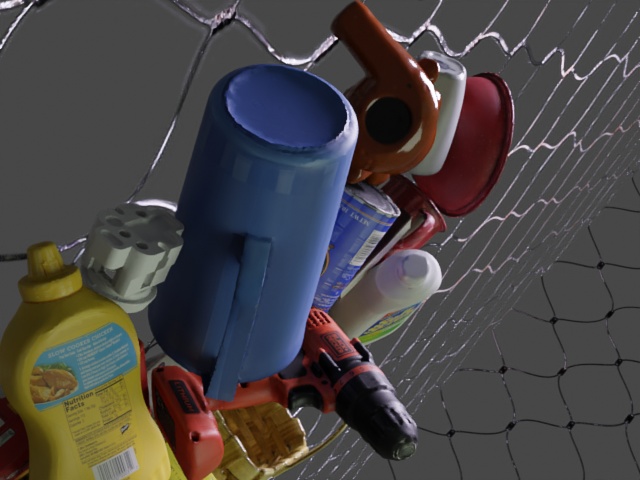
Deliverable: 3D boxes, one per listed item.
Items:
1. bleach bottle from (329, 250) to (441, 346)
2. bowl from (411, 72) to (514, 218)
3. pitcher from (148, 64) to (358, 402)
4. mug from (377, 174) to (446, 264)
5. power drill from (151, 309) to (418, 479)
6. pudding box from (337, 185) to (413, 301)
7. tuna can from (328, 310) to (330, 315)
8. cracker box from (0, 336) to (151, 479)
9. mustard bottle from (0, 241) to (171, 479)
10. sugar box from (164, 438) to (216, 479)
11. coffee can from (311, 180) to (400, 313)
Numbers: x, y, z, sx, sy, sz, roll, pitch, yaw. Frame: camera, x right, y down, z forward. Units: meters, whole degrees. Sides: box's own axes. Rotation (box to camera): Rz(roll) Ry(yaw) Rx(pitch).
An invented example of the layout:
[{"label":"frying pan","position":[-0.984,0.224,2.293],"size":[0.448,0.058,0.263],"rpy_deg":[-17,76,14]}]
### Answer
[{"label":"bleach bottle","position":[0.067,0.061,1.160],"size":[0.102,0.068,0.251],"rpy_deg":[-21,169,-13]},{"label":"bowl","position":[0.138,-0.108,1.138],"size":[0.055,0.162,0.162],"rpy_deg":[13,126,-24]},{"label":"pitcher","position":[-0.051,-0.003,0.812],"size":[0.144,0.149,0.243],"rpy_deg":[-25,149,-35]},{"label":"mug","position":[0.089,-0.015,1.221],"size":[0.081,0.093,0.117],"rpy_deg":[-42,-156,-9]},{"label":"power drill","position":[-0.033,0.138,0.883],"size":[0.187,0.185,0.057],"rpy_deg":[-13,124,-24]},{"label":"pudding box","position":[0.025,-0.008,1.087],"size":[0.113,0.090,0.039],"rpy_deg":[-47,165,-10]},{"label":"tuna can","position":[-0.034,0.083,1.194],"size":[0.086,0.034,0.086],"rpy_deg":[-26,152,-15]},{"label":"cracker box","position":[-0.214,0.157,0.848],"size":[0.164,0.072,0.214],"rpy_deg":[-42,163,-24]},{"label":"mustard bottle","position":[-0.165,0.094,0.719],"size":[0.096,0.058,0.191],"rpy_deg":[-22,109,-37]},{"label":"sugar box","position":[-0.159,0.234,1.006],"size":[0.048,0.093,0.177],"rpy_deg":[-39,-170,-35]},{"label":"coffee can","position":[-0.007,0.001,1.000],"size":[0.140,0.103,0.102],"rpy_deg":[-54,164,14]}]
